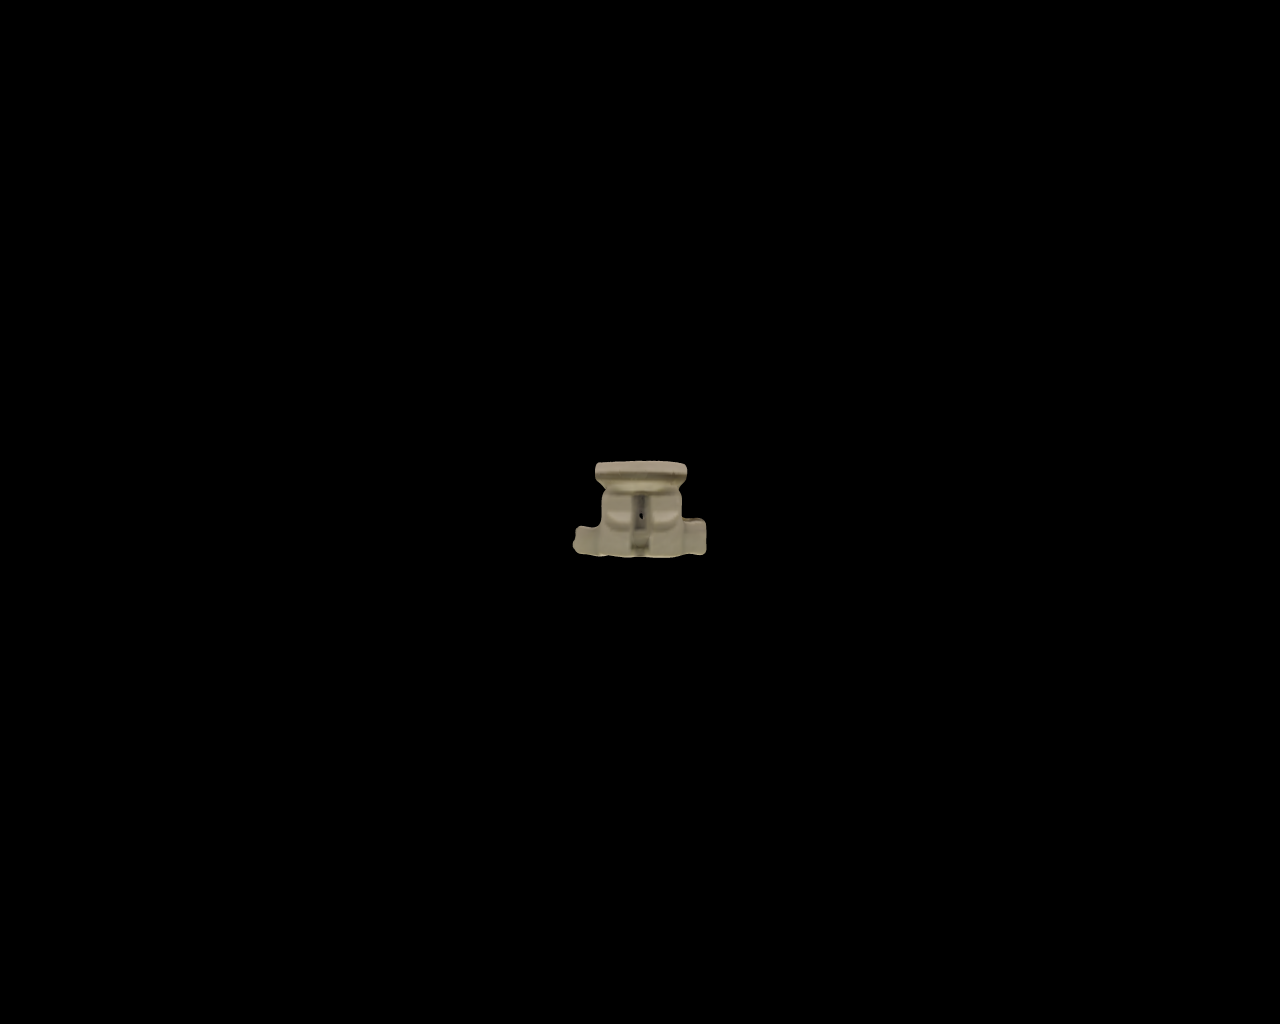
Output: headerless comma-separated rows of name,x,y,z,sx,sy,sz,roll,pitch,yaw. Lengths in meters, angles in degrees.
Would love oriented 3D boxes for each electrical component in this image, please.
electrical component,0.001,-0.003,0.650,0.078,0.057,0.058,0,0,0
